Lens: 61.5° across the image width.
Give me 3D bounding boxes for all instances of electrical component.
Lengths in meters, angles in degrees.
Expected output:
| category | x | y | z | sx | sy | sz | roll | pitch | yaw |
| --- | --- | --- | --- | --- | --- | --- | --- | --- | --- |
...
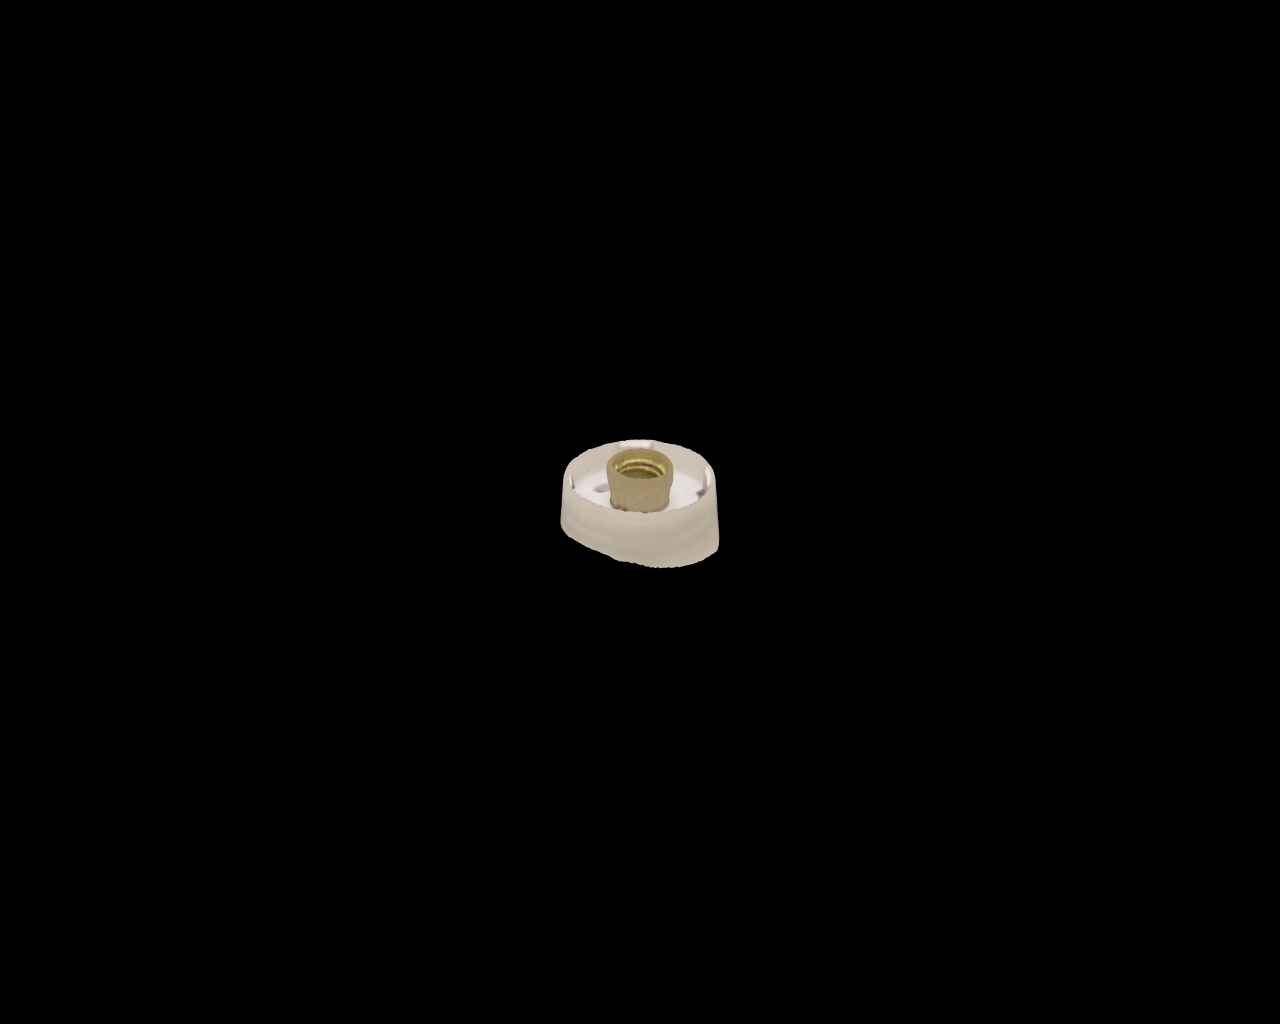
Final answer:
| category | x | y | z | sx | sy | sz | roll | pitch | yaw |
| --- | --- | --- | --- | --- | --- | --- | --- | --- | --- |
| electrical component | 0.001 | -0.003 | 0.650 | 0.099 | 0.064 | 0.099 | 0 | 31 | 0 |
